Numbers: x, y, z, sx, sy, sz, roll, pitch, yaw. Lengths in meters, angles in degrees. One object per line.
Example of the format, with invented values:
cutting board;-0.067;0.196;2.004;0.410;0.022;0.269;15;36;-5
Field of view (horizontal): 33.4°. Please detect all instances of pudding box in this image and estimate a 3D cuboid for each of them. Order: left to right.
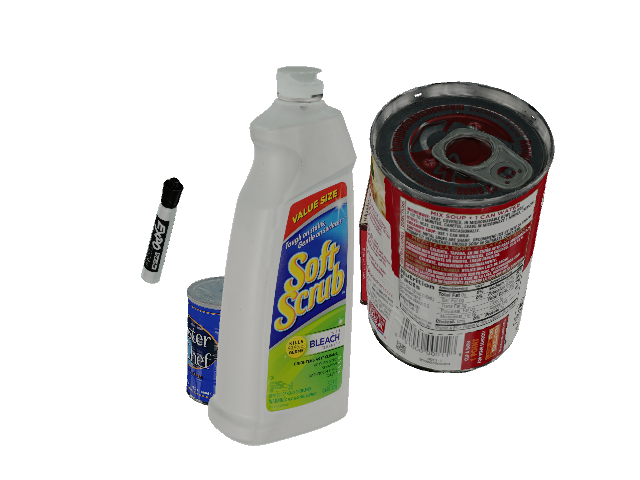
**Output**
pudding box;0.059;-0.008;0.972;0.039;0.090;0.113;3;35;6

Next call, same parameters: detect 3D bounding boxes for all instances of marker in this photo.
marker;-0.153;-0.009;1.031;0.020;0.121;0.020;13;35;-10

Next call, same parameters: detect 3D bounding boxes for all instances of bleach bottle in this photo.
bleach bottle;-0.025;0.008;0.733;0.102;0.251;0.068;-10;21;-35

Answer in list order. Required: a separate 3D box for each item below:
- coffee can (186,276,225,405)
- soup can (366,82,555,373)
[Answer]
coffee can;-0.121;0.129;1.373;0.103;0.140;0.103;2;18;-1
soup can;0.053;-0.002;0.428;0.068;0.068;0.102;0;-44;1
